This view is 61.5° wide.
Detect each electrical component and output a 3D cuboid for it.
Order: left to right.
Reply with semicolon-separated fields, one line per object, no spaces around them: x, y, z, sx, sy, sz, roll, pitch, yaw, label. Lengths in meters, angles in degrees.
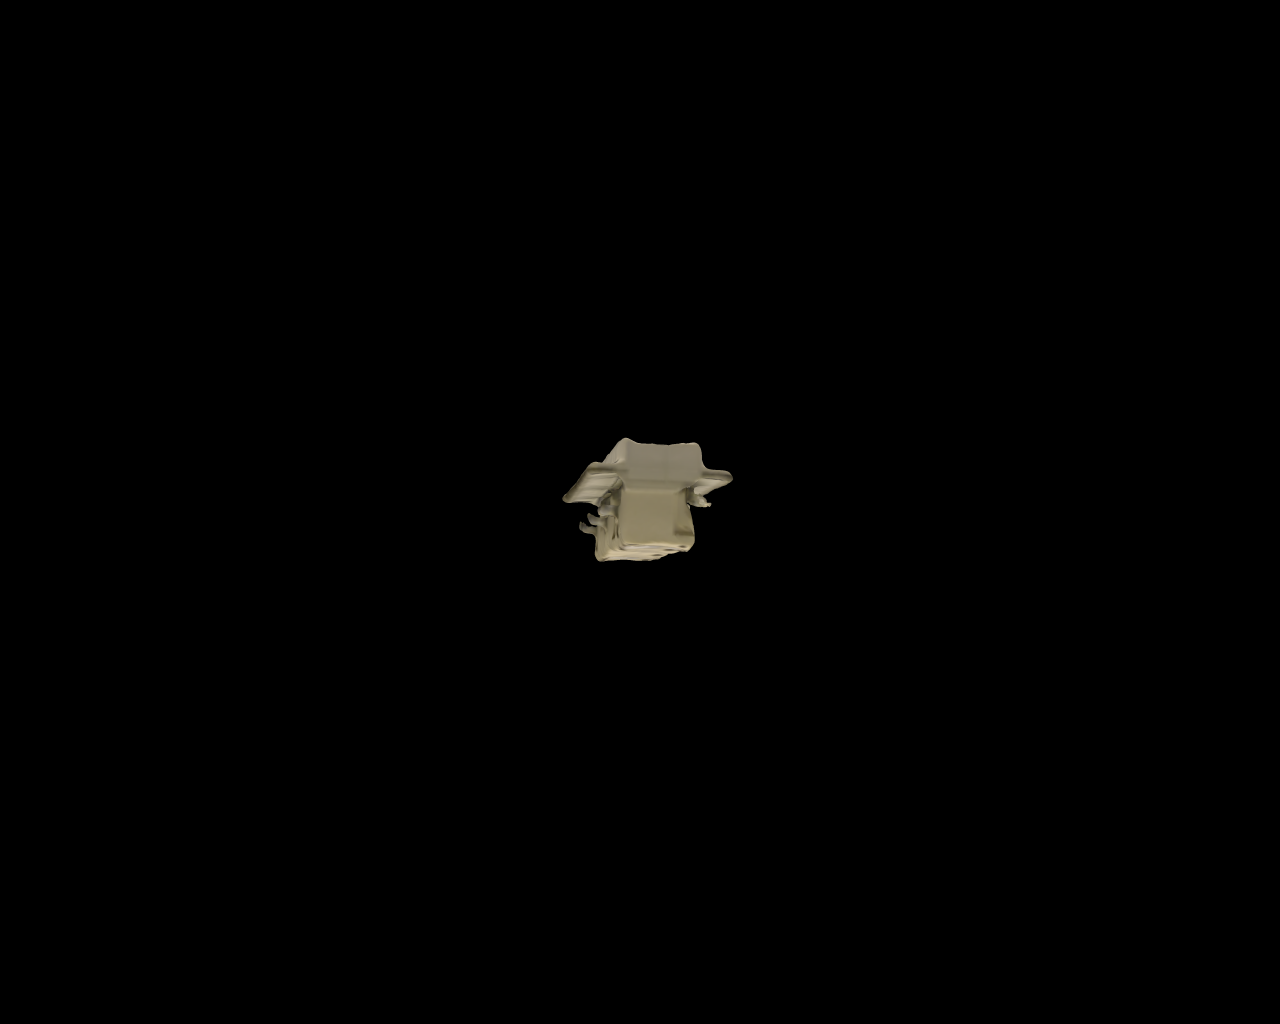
0.001;-0.003;0.650;0.079;0.063;0.121;1;-7;-11;electrical component
